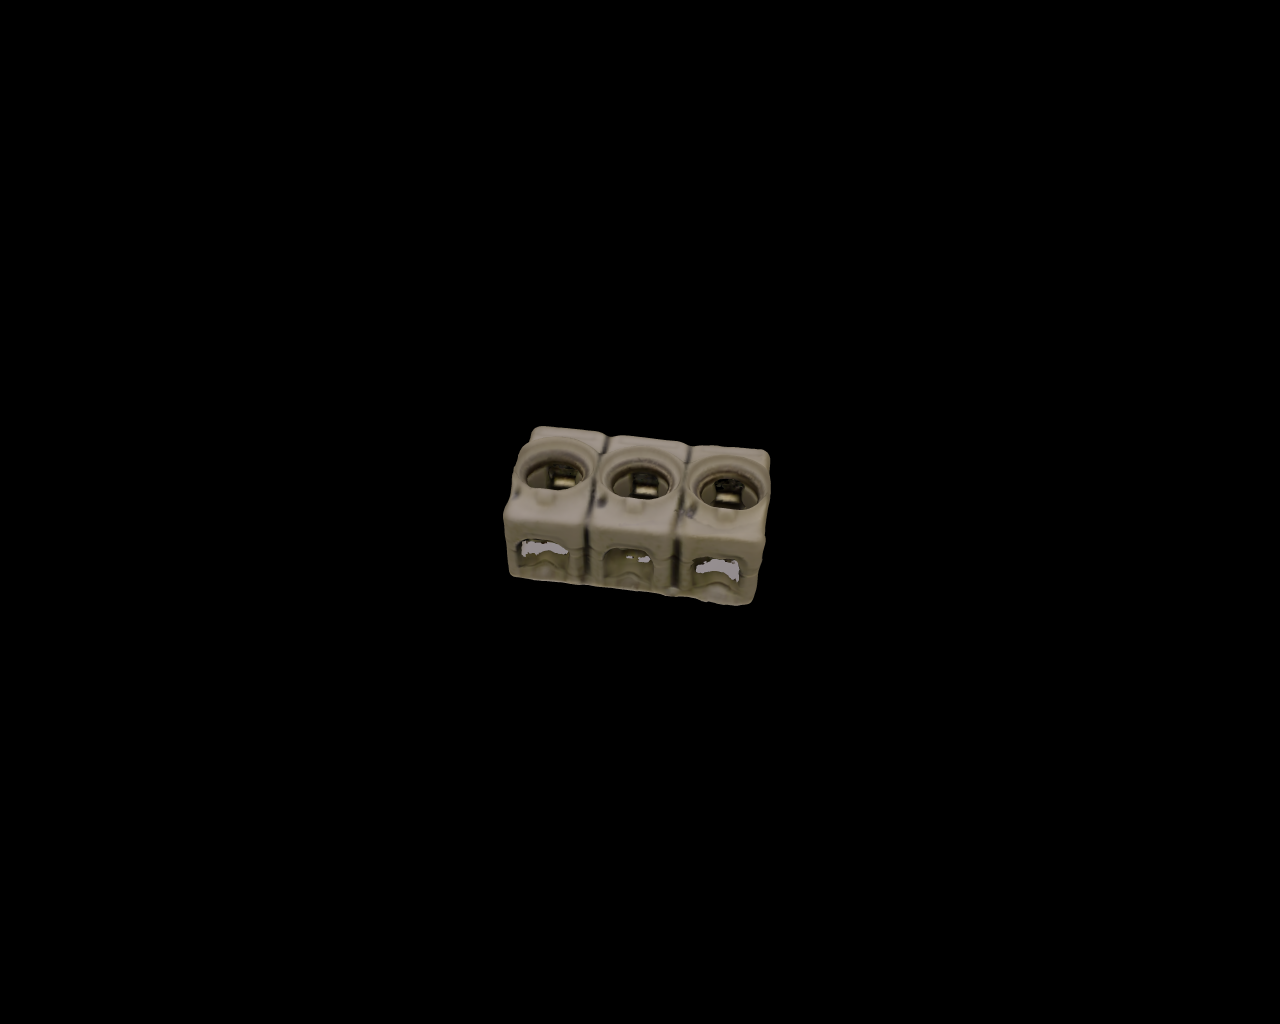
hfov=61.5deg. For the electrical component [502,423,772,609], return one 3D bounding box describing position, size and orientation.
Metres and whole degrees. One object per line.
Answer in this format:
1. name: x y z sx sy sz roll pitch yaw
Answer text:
1. electrical component: 0.001 -0.003 0.650 0.150 0.061 0.090 6 43 7
